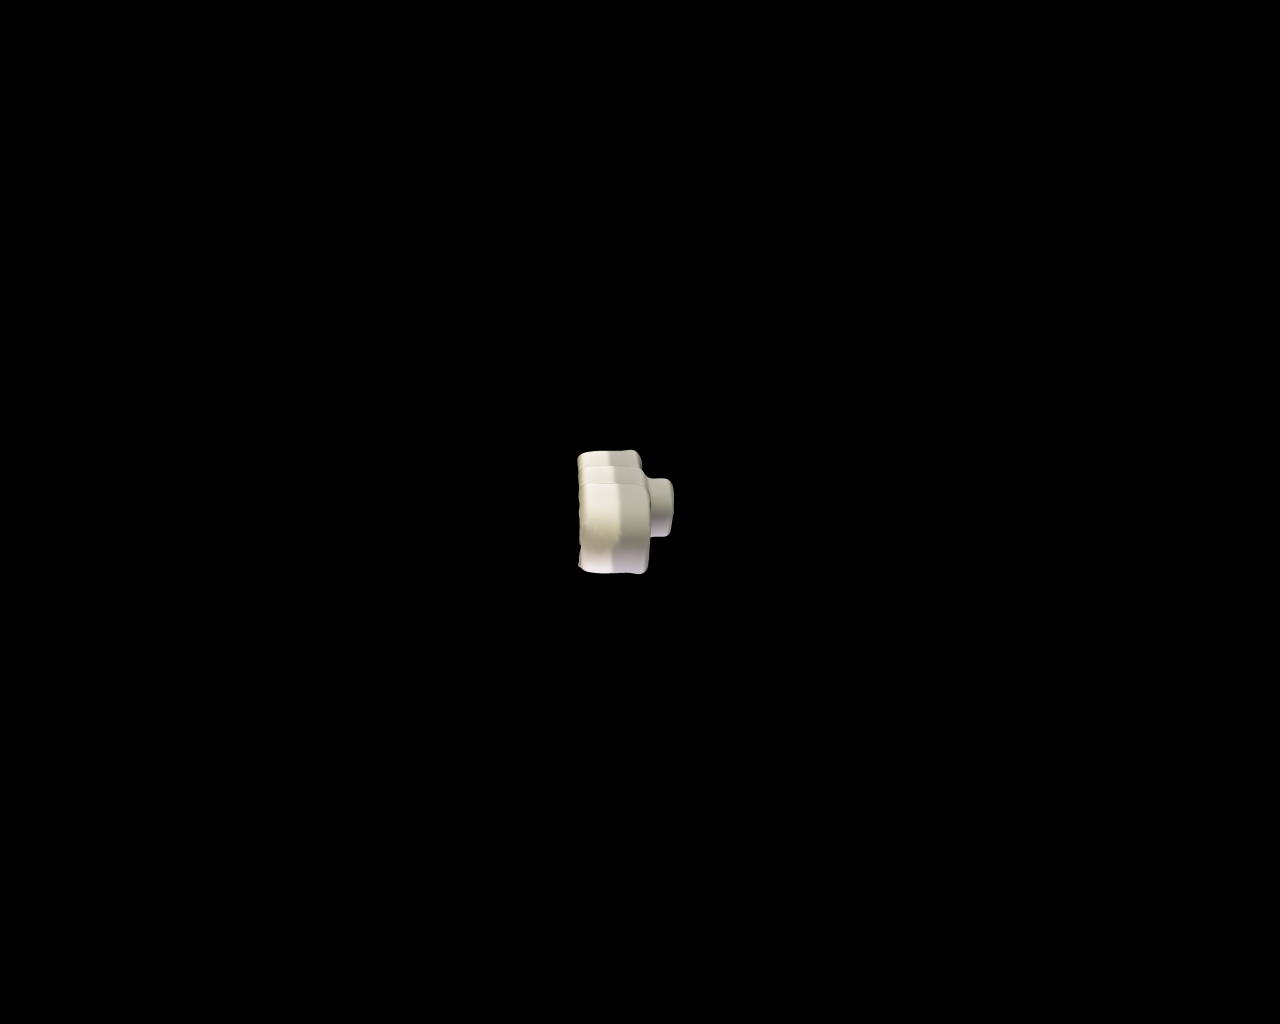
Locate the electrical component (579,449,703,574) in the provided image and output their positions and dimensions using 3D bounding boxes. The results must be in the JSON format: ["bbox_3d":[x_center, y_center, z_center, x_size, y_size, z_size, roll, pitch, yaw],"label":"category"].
[{"bbox_3d":[0.001,-0.003,0.650,0.074,0.052,0.138,-1,16,-3],"label":"electrical component"}]
